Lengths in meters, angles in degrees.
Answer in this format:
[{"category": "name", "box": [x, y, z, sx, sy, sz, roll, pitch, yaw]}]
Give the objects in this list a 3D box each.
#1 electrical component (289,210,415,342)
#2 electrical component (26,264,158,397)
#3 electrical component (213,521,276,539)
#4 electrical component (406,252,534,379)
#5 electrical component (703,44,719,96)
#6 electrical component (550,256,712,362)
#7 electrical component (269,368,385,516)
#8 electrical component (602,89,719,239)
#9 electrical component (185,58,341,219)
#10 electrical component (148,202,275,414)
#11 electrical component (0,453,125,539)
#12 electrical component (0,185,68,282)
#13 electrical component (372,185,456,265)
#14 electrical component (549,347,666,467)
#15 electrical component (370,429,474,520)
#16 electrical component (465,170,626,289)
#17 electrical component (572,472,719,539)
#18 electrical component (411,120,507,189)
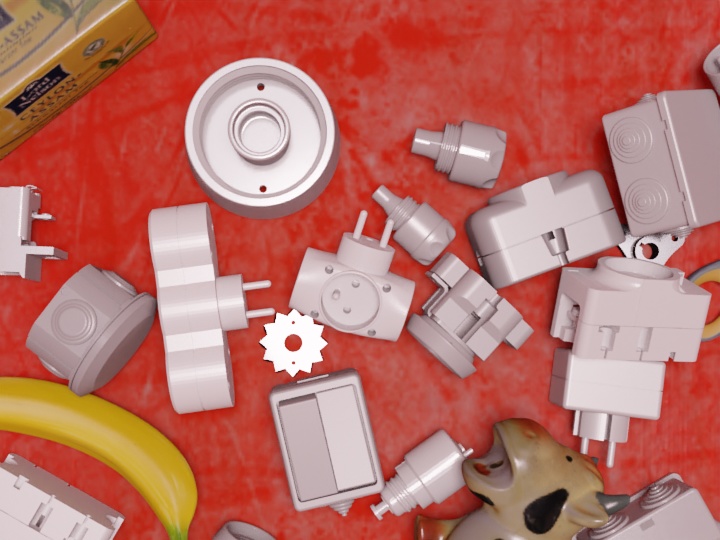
[{"category": "electrical component", "box": [0.000, 0.000, 0.726, 0.077, 0.044, 0.079, 18, 102, -2]}, {"category": "electrical component", "box": [-0.175, 0.039, 0.705, 0.051, 0.080, 0.080, 37, 87, 4]}, {"category": "electrical component", "box": [-0.083, 0.203, 0.722, 0.066, 0.048, 0.055, 24, 95, -1]}, {"category": "electrical component", "box": [0.069, 0.035, 0.725, 0.078, 0.058, 0.057, 43, 87, -8]}, {"category": "electrical component", "box": [0.278, -0.132, 0.740, 0.077, 0.044, 0.079, 48, 51, -26]}, {"category": "electrical component", "box": [0.181, 0.025, 0.718, 0.089, 0.050, 0.055, 3, 107, -16]}, {"category": "electrical component", "box": [-0.021, 0.119, 0.718, 0.062, 0.061, 0.096, -13, 89, -3]}, {"category": "electrical component", "box": [0.209, -0.071, 0.717, 0.048, 0.100, 0.099, -15, 89, 39]}, {"category": "electrical component", "box": [-0.066, -0.090, 0.722, 0.108, 0.060, 0.108, 0, 88, -2]}, {"category": "electrical component", "box": [-0.095, 0.023, 0.722, 0.074, 0.052, 0.138, -8, 89, -3]}, {"category": "electrical component", "box": [-0.213, 0.171, 0.714, 0.089, 0.050, 0.055, 30, 87, -1]}, {"category": "electrical component", "box": [-0.241, -0.025, 0.723, 0.081, 0.042, 0.063, 2, 85, -3]}, {"category": "electrical component", "box": [0.034, -0.034, 0.738, 0.061, 0.035, 0.035, 43, 87, 2]}, {"category": "electrical component", "box": [0.165, 0.095, 0.733, 0.066, 0.047, 0.076, 7, 88, -2]}, {"category": "electrical component", "box": [0.042, 0.142, 0.730, 0.078, 0.040, 0.040, -35, 90, -3]}, {"category": "electrical component", "box": [0.123, -0.030, 0.731, 0.095, 0.054, 0.059, -20, 90, -3]}, {"category": "electrical component", "box": [0.206, 0.200, 0.731, 0.100, 0.048, 0.099, -29, 90, -3]}, {"category": "electrical component", "box": [0.067, -0.082, 0.736, 0.062, 0.043, 0.043, 13, 88, -1]}]
